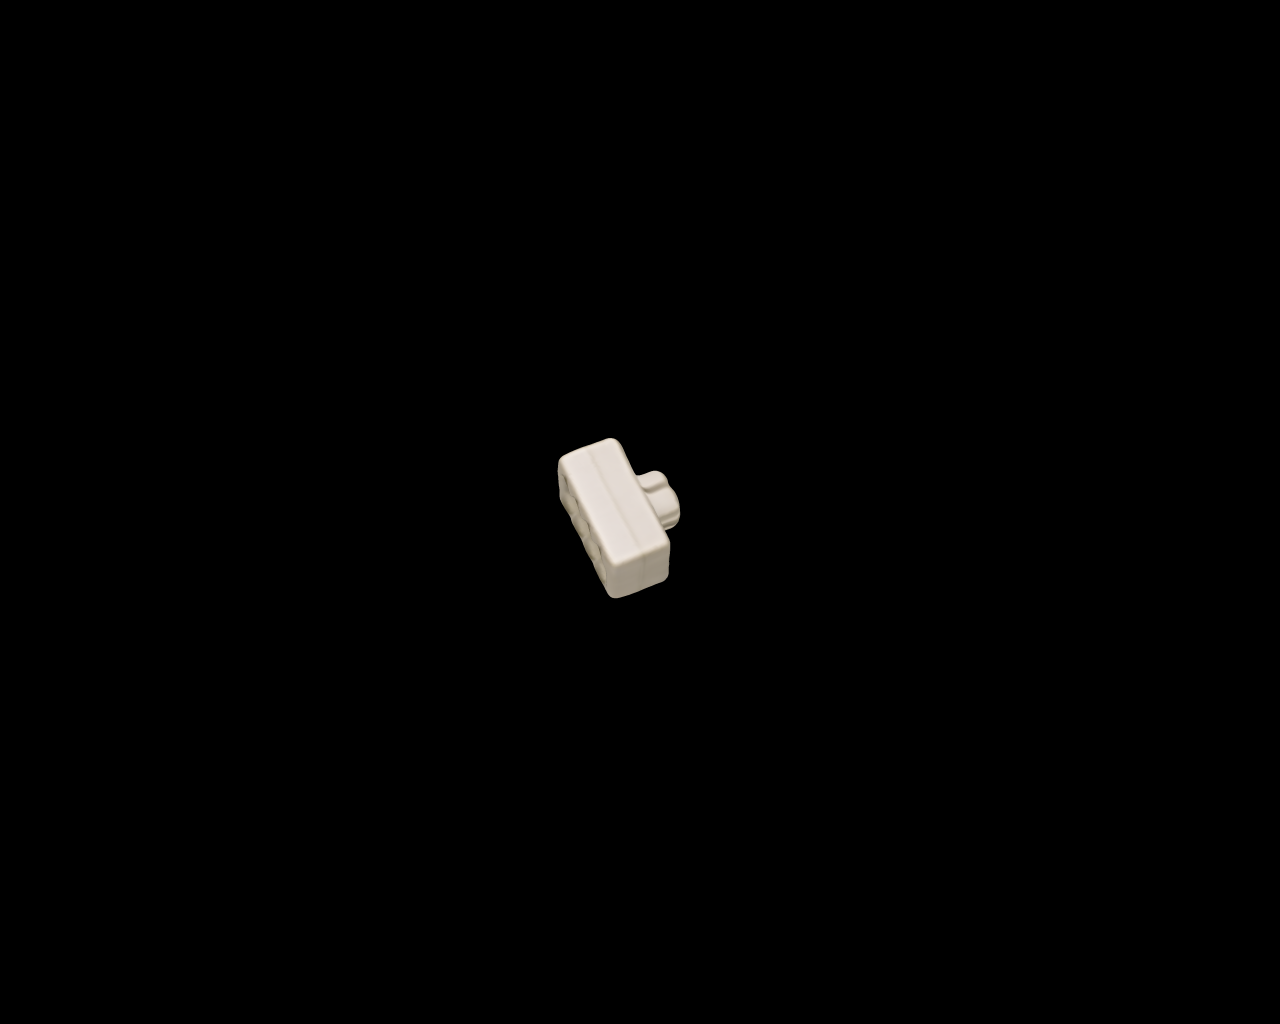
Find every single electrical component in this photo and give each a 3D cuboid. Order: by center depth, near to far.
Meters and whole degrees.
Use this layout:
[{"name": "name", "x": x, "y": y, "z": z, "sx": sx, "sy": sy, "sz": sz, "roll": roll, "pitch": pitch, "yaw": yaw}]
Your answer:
[{"name": "electrical component", "x": 0.001, "y": -0.003, "z": 0.650, "sx": 0.076, "sy": 0.083, "sz": 0.047, "roll": -21, "pitch": -28, "yaw": -12}]
